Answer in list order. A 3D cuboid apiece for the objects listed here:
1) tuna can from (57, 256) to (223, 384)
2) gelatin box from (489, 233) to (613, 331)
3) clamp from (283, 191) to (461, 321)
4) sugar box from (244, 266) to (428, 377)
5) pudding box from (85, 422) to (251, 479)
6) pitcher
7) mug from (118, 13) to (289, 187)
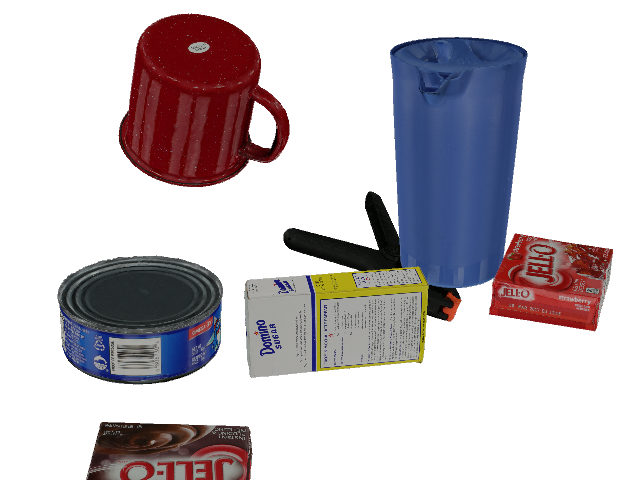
[{"bbox_3d":[-0.095,0.041,0.566,0.086,0.034,0.086,2,24,-1],"label":"tuna can"},{"bbox_3d":[0.164,0.028,0.754,0.073,0.030,0.089,10,25,18],"label":"gelatin box"},{"bbox_3d":[0.069,0.025,1.236,0.164,0.036,0.210,-20,50,-38],"label":"clamp"},{"bbox_3d":[0.015,0.079,1.048,0.176,0.093,0.048,-2,26,-6],"label":"sugar box"},{"bbox_3d":[-0.107,0.170,0.753,0.113,0.039,0.090,0,27,-1],"label":"pudding box"},{"bbox_3d":[0.142,-0.084,1.095,0.149,0.243,0.145,-9,25,-18],"label":"pitcher"},{"bbox_3d":[-0.075,-0.091,0.713,0.117,0.082,0.093,26,47,9],"label":"mug"}]
